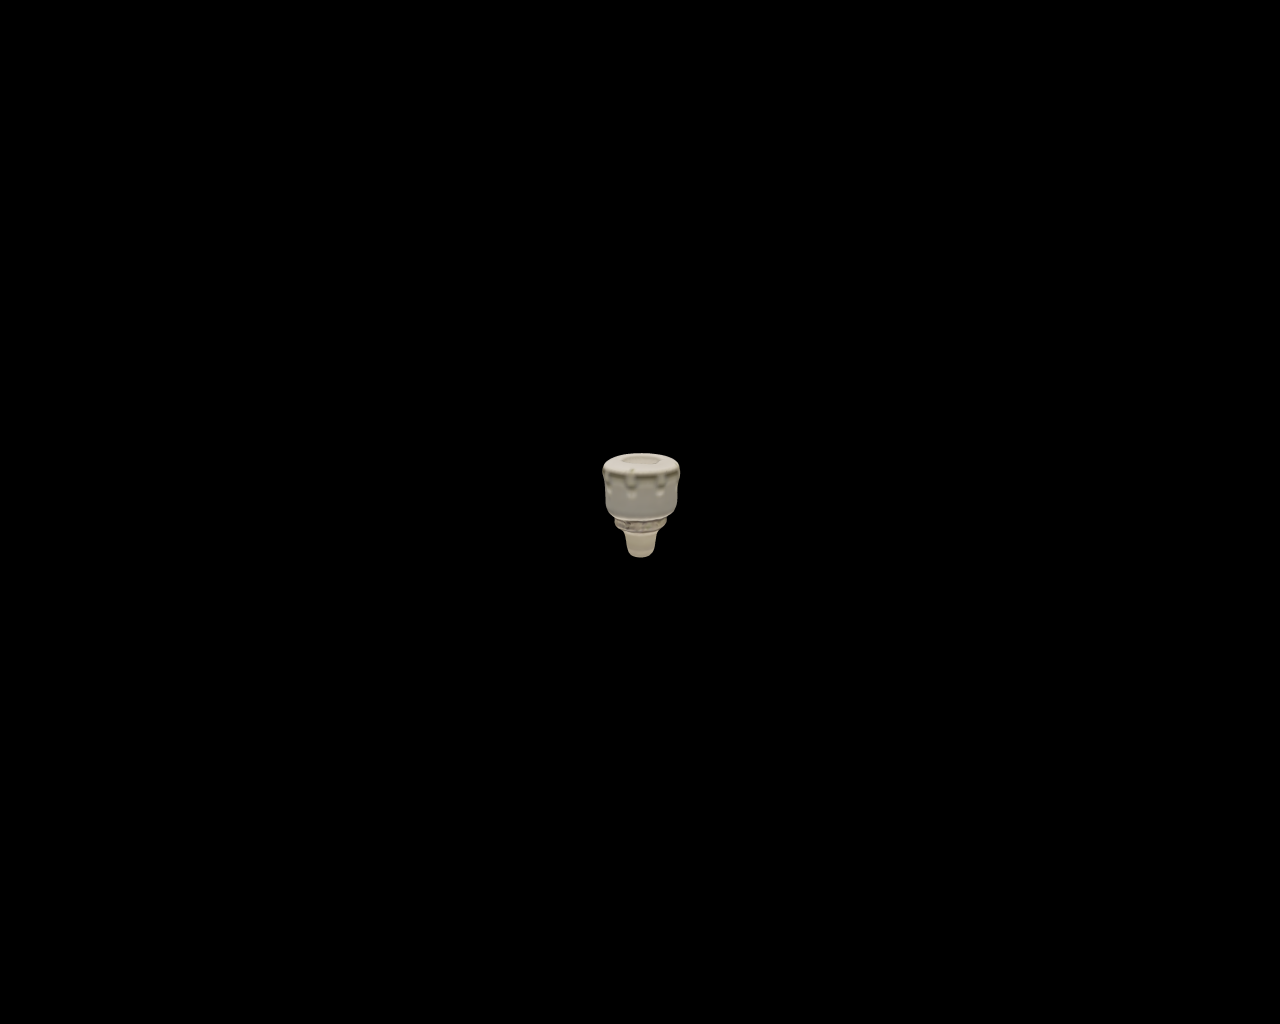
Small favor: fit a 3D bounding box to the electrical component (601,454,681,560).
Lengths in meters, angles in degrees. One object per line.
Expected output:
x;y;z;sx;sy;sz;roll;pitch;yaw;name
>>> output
0.001;-0.003;0.650;0.048;0.062;0.048;0;14;0;electrical component
